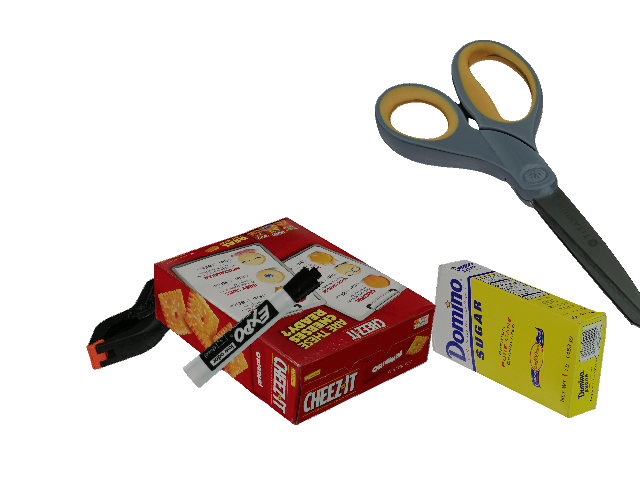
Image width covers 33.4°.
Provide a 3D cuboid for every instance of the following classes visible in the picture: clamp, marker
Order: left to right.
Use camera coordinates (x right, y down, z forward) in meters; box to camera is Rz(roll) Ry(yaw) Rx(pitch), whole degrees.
[{"bbox_3d":[-0.181,0.087,1.168,0.120,0.039,0.171,-6,24,31],"label":"clamp"},{"bbox_3d":[-0.048,0.061,0.776,0.121,0.020,0.020,-40,5,-6],"label":"marker"}]

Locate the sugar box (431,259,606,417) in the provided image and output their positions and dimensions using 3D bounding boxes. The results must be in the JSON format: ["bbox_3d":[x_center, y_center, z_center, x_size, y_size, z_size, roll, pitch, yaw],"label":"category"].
[{"bbox_3d":[0.179,0.087,0.992,0.048,0.093,0.176,-11,21,-39],"label":"sugar box"}]

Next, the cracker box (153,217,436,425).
[{"bbox_3d":[-0.028,0.067,0.985,0.163,0.072,0.214,-20,36,-36],"label":"cracker box"}]

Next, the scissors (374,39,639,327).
[{"bbox_3d":[0.082,-0.028,0.513,0.096,0.202,0.016,-12,-43,4],"label":"scissors"}]
